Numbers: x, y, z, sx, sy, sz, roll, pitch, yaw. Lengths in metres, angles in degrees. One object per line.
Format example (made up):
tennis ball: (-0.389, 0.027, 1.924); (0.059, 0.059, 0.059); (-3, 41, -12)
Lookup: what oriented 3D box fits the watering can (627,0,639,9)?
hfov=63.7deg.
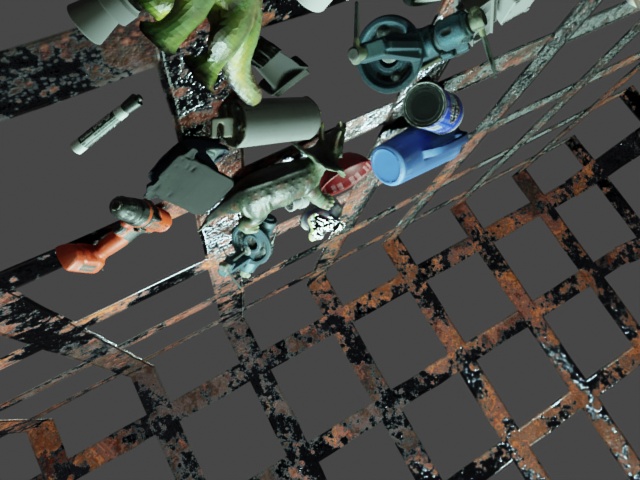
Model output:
watering can: (0.800, -0.635, 1.126); (0.223, 0.105, 0.346); (-32, -12, 11)

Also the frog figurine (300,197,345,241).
frog figurine: (0.005, -0.079, 1.561); (0.121, 0.136, 0.162); (41, 18, -19)

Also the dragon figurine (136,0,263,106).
dragon figurine: (-0.073, -0.284, 0.516); (0.241, 0.123, 0.409); (-41, -13, 9)
